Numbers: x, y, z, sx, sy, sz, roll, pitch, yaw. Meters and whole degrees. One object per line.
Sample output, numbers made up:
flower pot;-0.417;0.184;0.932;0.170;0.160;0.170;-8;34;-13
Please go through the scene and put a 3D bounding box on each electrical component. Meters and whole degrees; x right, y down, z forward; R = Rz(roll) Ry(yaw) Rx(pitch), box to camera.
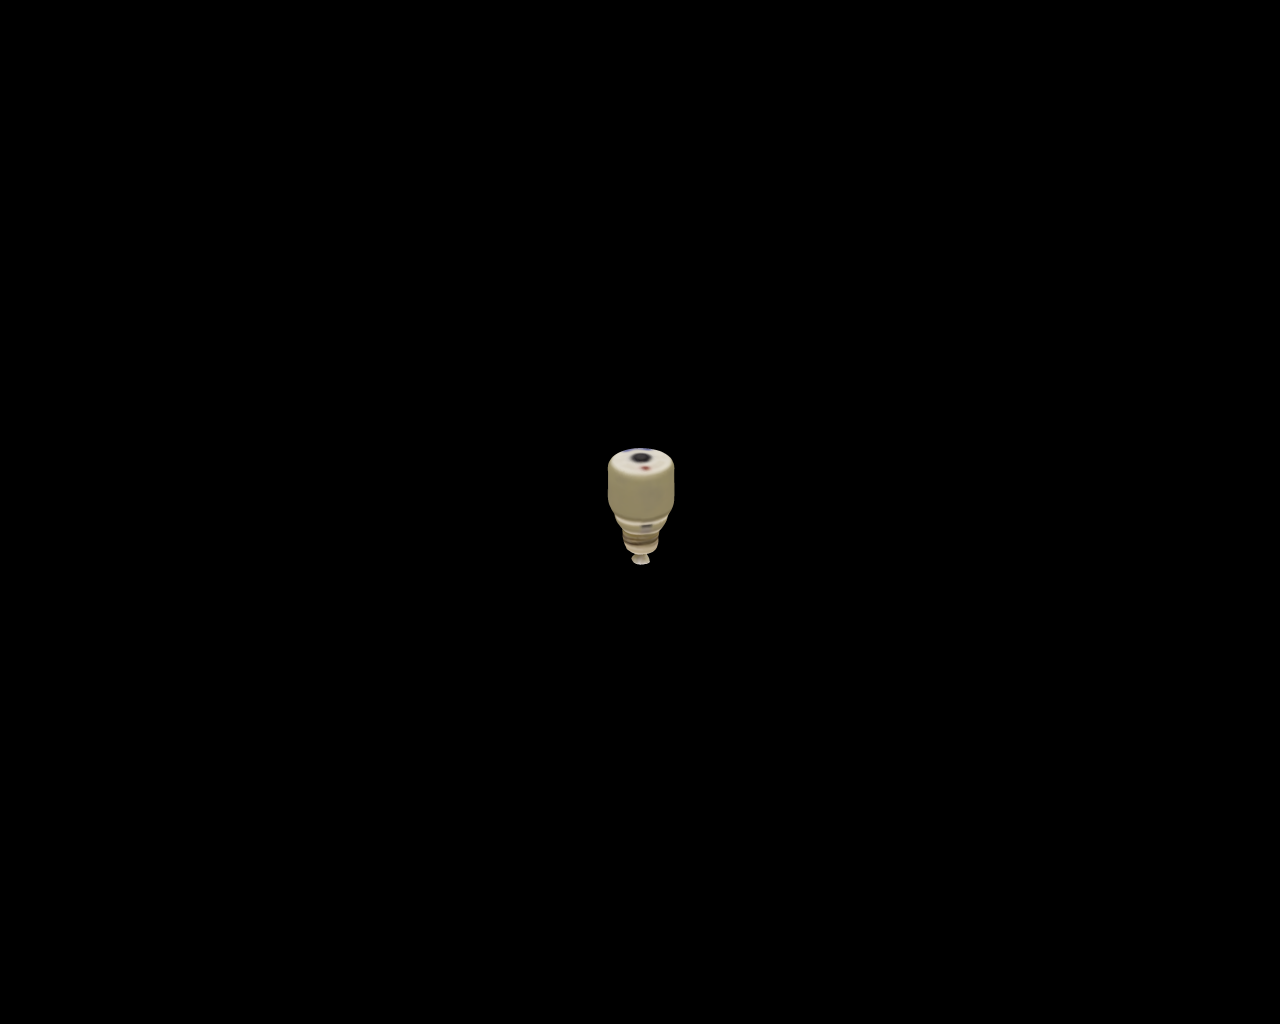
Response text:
electrical component;0.001;-0.003;0.650;0.040;0.078;0.040;0;30;0
